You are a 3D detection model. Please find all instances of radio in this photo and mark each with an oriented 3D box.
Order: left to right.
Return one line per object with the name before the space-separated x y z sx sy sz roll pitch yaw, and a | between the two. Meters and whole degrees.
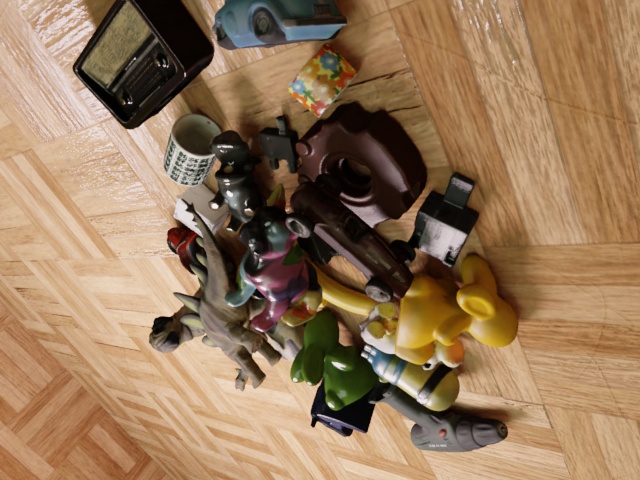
radio | -0.263 -0.262 0.793 0.230 0.073 0.131 -18 116 49

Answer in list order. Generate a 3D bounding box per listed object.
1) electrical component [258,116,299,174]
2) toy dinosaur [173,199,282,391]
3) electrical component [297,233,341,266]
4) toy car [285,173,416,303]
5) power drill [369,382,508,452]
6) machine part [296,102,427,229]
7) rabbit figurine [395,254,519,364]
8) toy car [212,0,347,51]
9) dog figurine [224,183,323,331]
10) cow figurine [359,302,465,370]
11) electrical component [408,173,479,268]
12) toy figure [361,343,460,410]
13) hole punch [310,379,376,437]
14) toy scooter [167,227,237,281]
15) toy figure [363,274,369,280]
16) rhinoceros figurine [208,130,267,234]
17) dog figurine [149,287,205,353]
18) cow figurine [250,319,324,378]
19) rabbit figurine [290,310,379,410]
electrical component | -0.061 -0.141 0.792 0.063 0.021 0.093 15 138 29
toy dinosaur | -0.173 0.131 0.990 0.199 0.105 0.470 22 134 20
electrical component | -0.003 -0.004 0.872 0.078 0.045 0.102 23 144 54
toy car | 0.047 -0.002 0.703 0.202 0.089 0.053 41 147 -6
power drill | 0.209 0.321 1.013 0.207 0.086 0.232 32 146 -4
machine part | 0.051 -0.093 0.721 0.180 0.056 0.179 22 140 19
rabbit figurine | 0.201 0.098 0.773 0.173 0.122 0.162 14 130 9
toy car | -0.051 -0.269 0.599 0.162 0.109 0.102 16 116 44
dog figurine | -0.053 0.026 0.833 0.109 0.191 0.219 40 121 36
cow figurine | 0.148 0.168 0.883 0.167 0.068 0.098 25 155 -1
electrical component | 0.166 -0.026 0.702 0.075 0.048 0.119 29 144 11
toy figure | 0.156 0.228 0.941 0.180 0.089 0.082 26 149 13
hole punch | 0.053 0.333 1.109 0.115 0.142 0.092 33 147 -16
toy scooter | -0.230 0.024 1.067 0.184 0.075 0.135 40 144 6
toy figure | 0.068 0.012 0.815 0.154 0.058 0.064 51 149 -15
rhinoceros figurine | -0.122 -0.085 0.839 0.073 0.112 0.190 6 147 13
dog figurine | -0.250 0.175 1.143 0.172 0.190 0.121 -2 127 40
cow figurine | -0.047 0.212 1.105 0.127 0.085 0.194 2 128 46
rabbit figurine | 0.017 0.223 1.024 0.170 0.159 0.121 59 151 -2
